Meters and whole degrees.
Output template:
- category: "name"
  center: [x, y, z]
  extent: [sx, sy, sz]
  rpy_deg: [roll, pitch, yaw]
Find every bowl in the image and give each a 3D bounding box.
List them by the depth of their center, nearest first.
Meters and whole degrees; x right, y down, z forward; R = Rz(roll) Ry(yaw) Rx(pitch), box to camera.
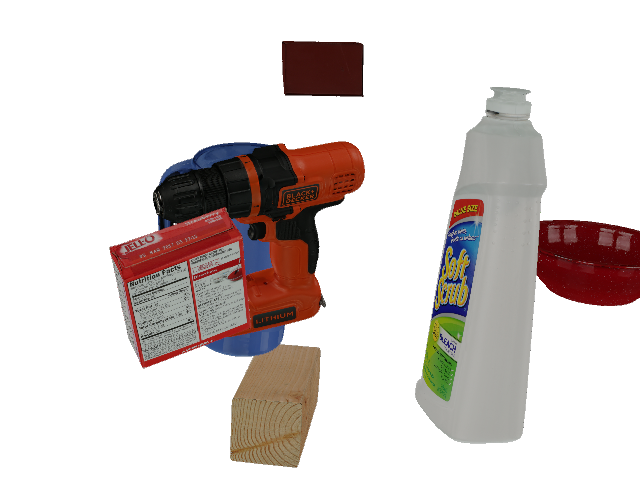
- category: "bowl"
  center: [0.281, 0.026, 1.092]
  extent: [0.162, 0.055, 0.162]
  rpy_deg: [4, 17, -1]

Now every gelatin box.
- category: "gelatin box"
  center: [-0.082, 0.029, 0.635]
  extent: [0.073, 0.089, 0.030]
  rpy_deg: [-20, 50, -17]

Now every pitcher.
- category: "pitcher"
  center: [-0.101, 0.012, 1.278]
  extent: [0.149, 0.243, 0.144]
  rpy_deg: [20, 27, 31]

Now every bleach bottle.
- category: "bleach bottle"
  center: [0.121, 0.014, 0.777]
  extent: [0.068, 0.251, 0.103]
  rpy_deg: [1, 14, -13]

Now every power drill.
- category: "power drill"
  center: [-0.057, 0.001, 0.935]
  extent: [0.184, 0.188, 0.057]
  rpy_deg: [-11, 48, -20]

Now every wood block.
- category: "wood block"
  center: [-0.057, 0.217, 1.439]
  extent: [0.091, 0.090, 0.206]
  rpy_deg: [5, 15, 5]

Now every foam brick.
- category: "foam brick"
  center: [0.002, -0.168, 1.042]
  extent: [0.078, 0.051, 0.053]
  rpy_deg: [0, 12, -4]
